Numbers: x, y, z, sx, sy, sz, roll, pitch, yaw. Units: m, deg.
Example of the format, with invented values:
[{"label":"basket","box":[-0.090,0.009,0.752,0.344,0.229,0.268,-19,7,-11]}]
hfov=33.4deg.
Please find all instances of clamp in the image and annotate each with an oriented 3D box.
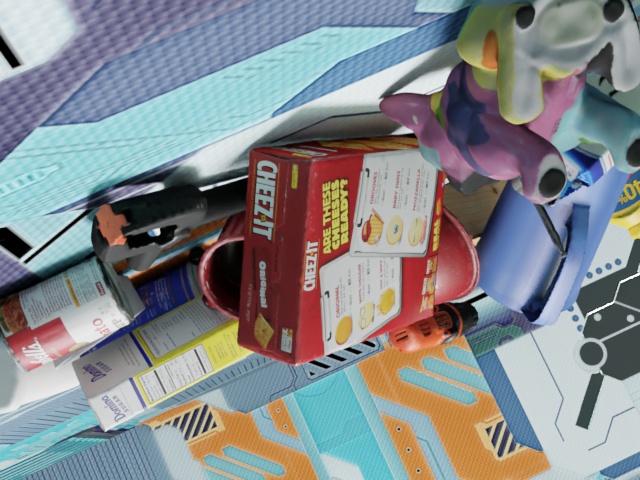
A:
[{"label":"clamp","box":[-0.112,-0.018,0.844,0.164,0.036,0.210,-28,174,8]}]

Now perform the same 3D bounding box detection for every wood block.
[{"label":"wood block","box":[0.163,-0.031,1.327,0.090,0.091,0.205,-32,168,35]}]

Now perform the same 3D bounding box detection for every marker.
[{"label":"marker","box":[-0.112,0.028,1.118,0.020,0.020,0.121,-26,164,6]}]

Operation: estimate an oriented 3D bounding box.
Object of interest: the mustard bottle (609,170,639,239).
[{"label":"mustard bottle","box":[0.341,-0.076,1.217,0.096,0.191,0.058,-32,169,36]}]

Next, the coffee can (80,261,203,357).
[{"label":"coffee can","box":[-0.171,0.094,1.117,0.140,0.103,0.102,-26,171,5]}]

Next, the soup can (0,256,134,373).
[{"label":"soup can","box":[-0.220,0.062,0.919,0.102,0.068,0.068,-25,171,-3]}]

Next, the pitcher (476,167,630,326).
[{"label":"pitcher","box":[0.263,-0.033,1.173,0.144,0.149,0.243,-27,147,-36]}]

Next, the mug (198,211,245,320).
[{"label":"mug","box":[-0.063,0.022,0.968,0.117,0.093,0.081,-40,-164,29]}]

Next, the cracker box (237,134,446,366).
[{"label":"cracker box","box":[0.023,-0.001,0.900,0.072,0.164,0.213,13,-165,34]}]

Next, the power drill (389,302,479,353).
[{"label":"power drill","box":[0.121,0.046,1.350,0.057,0.188,0.184,-32,167,31]}]

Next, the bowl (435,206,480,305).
[{"label":"bowl","box":[0.096,0.019,1.187,0.055,0.162,0.162,-44,-177,-33]}]

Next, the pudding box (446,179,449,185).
[{"label":"pudding box","box":[0.151,-0.089,1.128,0.113,0.039,0.090,-17,168,-44]}]

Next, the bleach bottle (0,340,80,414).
[{"label":"bleach bottle","box":[-0.283,0.128,1.079,0.103,0.068,0.250,0,178,15]}]

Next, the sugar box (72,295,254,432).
[{"label":"sugar box","box":[-0.139,0.106,1.003,0.176,0.048,0.093,-29,-156,-11]}]
